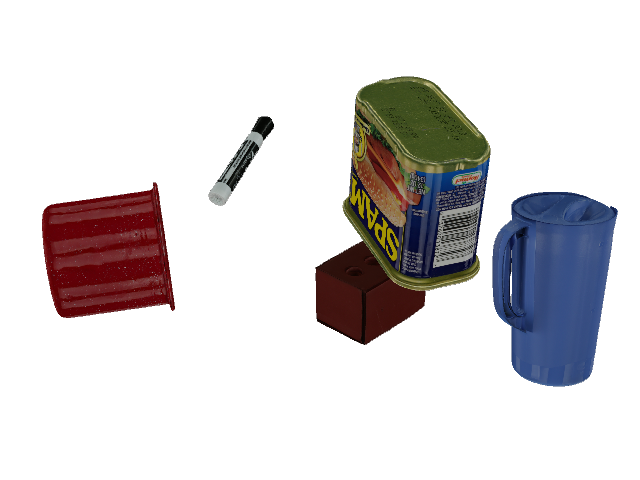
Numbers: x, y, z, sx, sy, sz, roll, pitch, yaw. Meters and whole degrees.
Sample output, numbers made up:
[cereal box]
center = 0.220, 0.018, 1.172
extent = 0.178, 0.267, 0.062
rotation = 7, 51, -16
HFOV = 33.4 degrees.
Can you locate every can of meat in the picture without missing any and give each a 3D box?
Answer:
[can of meat]
center = 0.055, -0.036, 0.619
extent = 0.057, 0.084, 0.102
rotation = -11, 39, -18

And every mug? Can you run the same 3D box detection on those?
[mug]
center = -0.152, 0.006, 0.769
extent = 0.081, 0.093, 0.117
rotation = -8, 18, -7

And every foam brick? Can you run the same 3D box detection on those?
[foam brick]
center = 0.041, 0.037, 0.843
extent = 0.053, 0.051, 0.078
rotation = 24, 38, 36

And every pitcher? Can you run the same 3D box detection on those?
[pitcher]
center = 0.303, 0.066, 1.403
extent = 0.149, 0.243, 0.145
rotation = 5, 21, 13

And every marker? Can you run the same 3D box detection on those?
[marker]
center = -0.078, -0.083, 1.078
extent = 0.020, 0.121, 0.020
rotation = 18, -37, 14
